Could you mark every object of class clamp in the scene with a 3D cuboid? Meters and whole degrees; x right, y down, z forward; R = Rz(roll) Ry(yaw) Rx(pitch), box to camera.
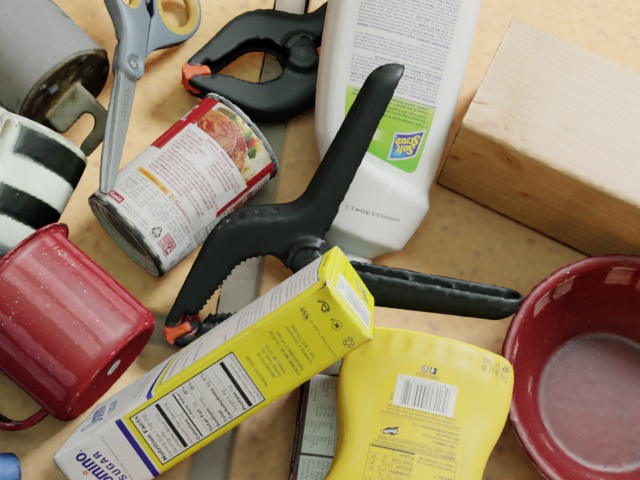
[{"bbox_3d":[-0.004,0.001,0.634,0.210,0.036,0.164,-20,99,11],"label":"clamp"},{"bbox_3d":[-0.005,-0.114,0.720,0.171,0.039,0.120,-20,74,-8],"label":"clamp"}]

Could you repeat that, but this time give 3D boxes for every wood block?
[{"bbox_3d":[0.191,-0.044,0.681,0.206,0.090,0.090,25,69,6],"label":"wood block"}]

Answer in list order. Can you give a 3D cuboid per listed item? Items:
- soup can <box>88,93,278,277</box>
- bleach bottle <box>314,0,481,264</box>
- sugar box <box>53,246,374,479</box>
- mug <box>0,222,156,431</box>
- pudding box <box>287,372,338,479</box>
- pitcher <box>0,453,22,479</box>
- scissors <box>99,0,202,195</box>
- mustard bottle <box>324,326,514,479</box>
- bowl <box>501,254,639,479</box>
[{"bbox_3d":[-0.085,-0.034,0.668,0.068,0.068,0.102,43,73,11],"label":"soup can"},{"bbox_3d":[0.036,-0.096,0.675,0.102,0.068,0.251,14,90,0],"label":"bleach bottle"},{"bbox_3d":[-0.053,0.074,0.584,0.176,0.093,0.048,-36,95,9],"label":"sugar box"},{"bbox_3d":[-0.158,0.060,0.620,0.081,0.093,0.117,40,87,5],"label":"mug"},{"bbox_3d":[0.039,0.130,0.632,0.113,0.039,0.090,9,68,-3],"label":"pudding box"},{"bbox_3d":[-0.251,0.116,0.504,0.145,0.243,0.149,23,64,8],"label":"pitcher"},{"bbox_3d":[-0.110,-0.112,0.691,0.016,0.096,0.202,-21,66,35],"label":"scissors"},{"bbox_3d":[0.042,0.147,0.570,0.096,0.058,0.191,13,67,2],"label":"mustard bottle"},{"bbox_3d":[0.183,0.092,0.647,0.162,0.055,0.162,1,70,-4],"label":"bowl"}]
